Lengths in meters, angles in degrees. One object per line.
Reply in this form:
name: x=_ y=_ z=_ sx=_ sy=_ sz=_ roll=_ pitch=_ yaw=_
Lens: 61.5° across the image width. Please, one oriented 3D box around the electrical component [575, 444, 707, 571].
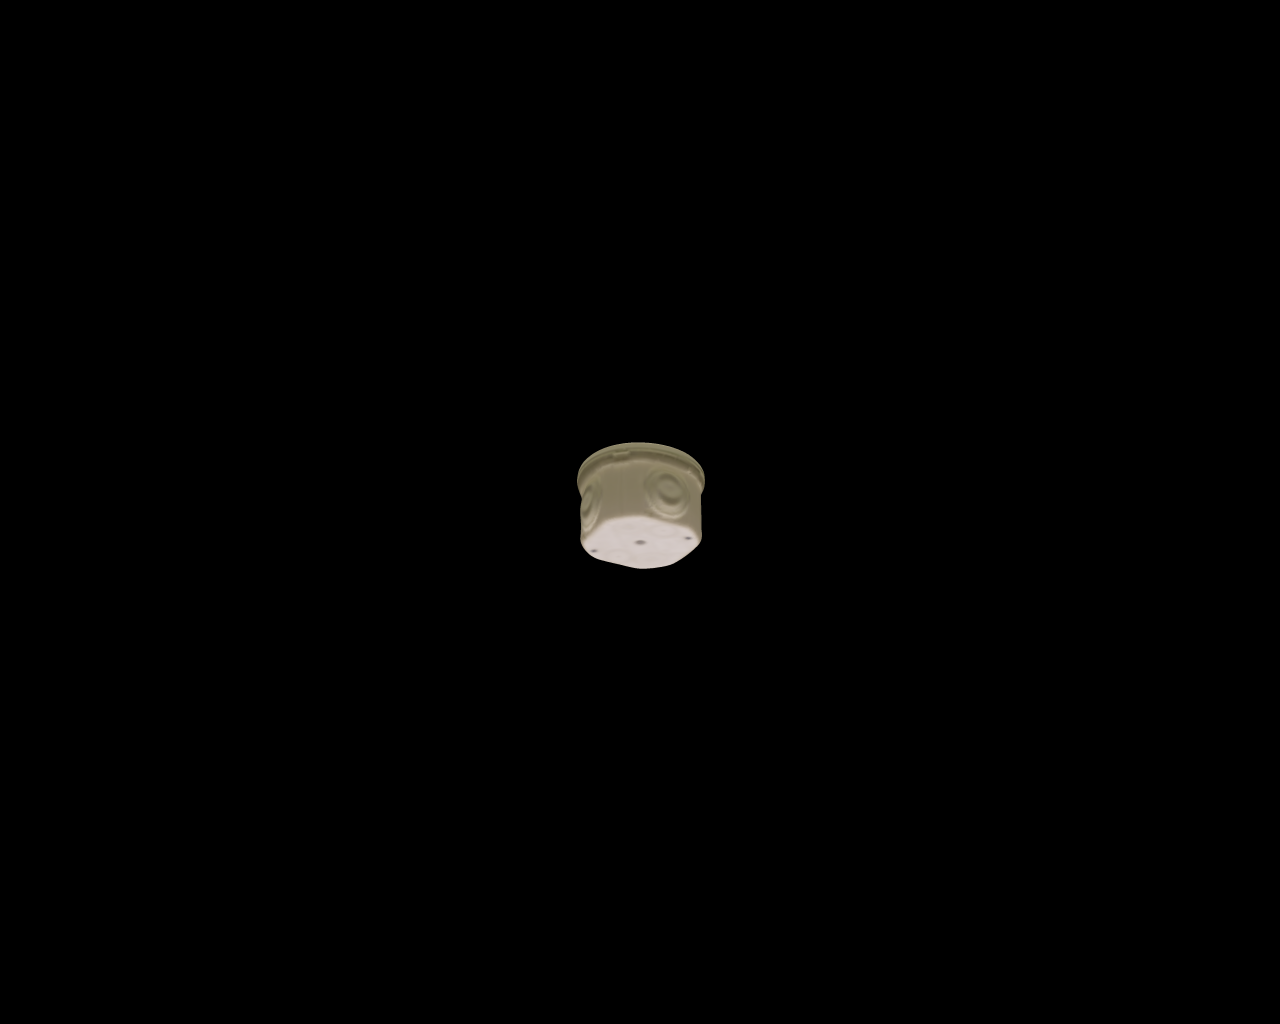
electrical component: x=0.001 y=-0.003 z=0.650 sx=0.080 sy=0.051 sz=0.080 roll=0 pitch=-29 yaw=0
